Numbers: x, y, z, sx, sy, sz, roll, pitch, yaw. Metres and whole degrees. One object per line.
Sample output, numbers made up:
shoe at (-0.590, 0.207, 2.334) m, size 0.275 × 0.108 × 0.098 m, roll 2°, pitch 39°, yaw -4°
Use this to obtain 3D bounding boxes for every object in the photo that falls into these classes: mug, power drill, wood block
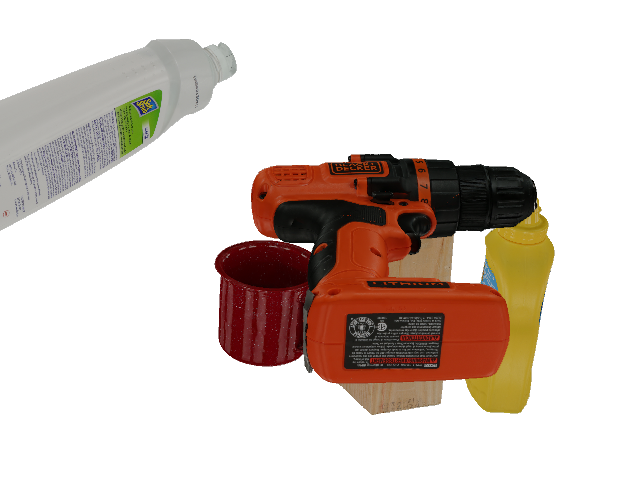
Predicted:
mug at (-0.038, 0.060, 0.928) m, size 0.117 × 0.081 × 0.093 m, roll 21°, pitch 30°, yaw 29°
power drill at (0.053, 0.007, 0.625) m, size 0.184 × 0.057 × 0.187 m, roll -3°, pitch 28°, yaw -4°
wood block at (0.079, 0.070, 1.149) m, size 0.090 × 0.206 × 0.091 m, roll -5°, pitch 18°, yaw -23°

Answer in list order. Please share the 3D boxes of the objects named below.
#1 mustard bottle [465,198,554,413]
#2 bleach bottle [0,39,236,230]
mustard bottle at (0.164, 0.048, 0.919) m, size 0.058 × 0.192 × 0.096 m, roll 4°, pitch 30°, yaw 1°
bleach bottle at (-0.178, -0.092, 0.844) m, size 0.250 × 0.068 × 0.103 m, roll -29°, pitch -26°, yaw -24°
